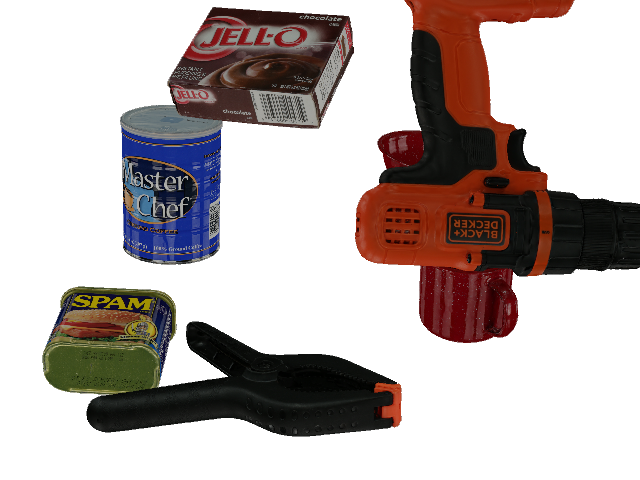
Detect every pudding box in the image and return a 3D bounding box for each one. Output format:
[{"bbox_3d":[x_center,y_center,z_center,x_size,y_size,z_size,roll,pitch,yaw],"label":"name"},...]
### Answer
[{"bbox_3d":[-0.041,-0.126,0.773,0.114,0.090,0.039,9,-39,17],"label":"pudding box"}]

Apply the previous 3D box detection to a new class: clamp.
[{"bbox_3d":[-0.042,0.102,0.777,0.210,0.036,0.164,3,19,13],"label":"clamp"}]

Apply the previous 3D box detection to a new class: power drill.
[{"bbox_3d":[0.115,-0.073,0.631,0.184,0.187,0.057,2,-1,-5],"label":"power drill"}]

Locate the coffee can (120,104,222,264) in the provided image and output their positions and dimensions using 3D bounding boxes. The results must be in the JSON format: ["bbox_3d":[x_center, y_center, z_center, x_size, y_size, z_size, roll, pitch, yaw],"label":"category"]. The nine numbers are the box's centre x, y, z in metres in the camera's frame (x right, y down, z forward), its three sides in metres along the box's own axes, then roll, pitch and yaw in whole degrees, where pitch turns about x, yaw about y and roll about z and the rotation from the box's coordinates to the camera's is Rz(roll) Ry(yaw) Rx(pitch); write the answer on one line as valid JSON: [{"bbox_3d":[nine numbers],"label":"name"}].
[{"bbox_3d":[-0.154,-0.059,1.102,0.103,0.140,0.103,3,22,-1],"label":"coffee can"}]

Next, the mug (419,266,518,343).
[{"bbox_3d":[0.136,0.043,0.948,0.093,0.081,0.117,-18,35,-25],"label":"mug"}]

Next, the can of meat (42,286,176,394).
[{"bbox_3d":[-0.179,0.086,0.908,0.102,0.057,0.084,3,29,0],"label":"can of meat"}]

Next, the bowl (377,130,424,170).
[{"bbox_3d":[0.143,-0.081,1.280,0.162,0.055,0.162,8,24,-4],"label":"bowl"}]
